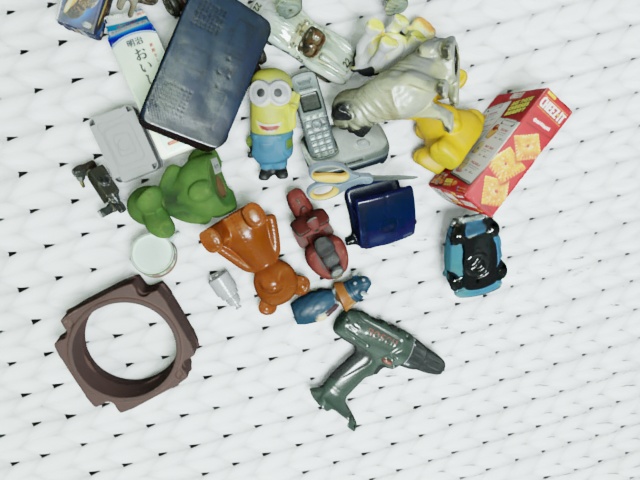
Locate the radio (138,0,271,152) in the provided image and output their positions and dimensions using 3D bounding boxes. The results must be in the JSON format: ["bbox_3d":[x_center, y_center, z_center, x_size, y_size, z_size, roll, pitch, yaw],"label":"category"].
[{"bbox_3d":[-0.175,-0.257,0.824,0.131,0.073,0.229,23,88,-21],"label":"radio"}]

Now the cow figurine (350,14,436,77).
[{"bbox_3d":[0.125,-0.321,0.903,0.167,0.098,0.068,-27,74,-39],"label":"cow figurine"}]

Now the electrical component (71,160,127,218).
[{"bbox_3d":[-0.366,-0.083,0.892,0.045,0.078,0.102,-34,103,-22],"label":"electrical component"}]

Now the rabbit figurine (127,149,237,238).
[{"bbox_3d":[-0.241,-0.060,0.885,0.170,0.159,0.121,-17,112,10],"label":"rabbit figurine"}]

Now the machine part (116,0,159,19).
[{"bbox_3d":[-0.259,-0.457,0.826,0.079,0.079,0.243,19,85,-11],"label":"machine part"}]

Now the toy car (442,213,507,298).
[{"bbox_3d":[0.269,0.018,0.982,0.109,0.103,0.161,-15,112,-4],"label":"toy car"}]

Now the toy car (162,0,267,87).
[{"bbox_3d":[-0.170,-0.343,0.882,0.089,0.053,0.202,-42,108,-15],"label":"toy car"}]

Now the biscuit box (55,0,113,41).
[{"bbox_3d":[-0.348,-0.422,0.839,0.059,0.063,0.202,18,97,-12],"label":"biscuit box"}]

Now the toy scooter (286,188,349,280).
[{"bbox_3d":[-0.002,-0.003,0.924,0.075,0.135,0.183,-29,104,-4],"label":"toy scooter"}]

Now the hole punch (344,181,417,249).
[{"bbox_3d":[0.112,-0.044,0.959,0.142,0.092,0.115,-17,105,-9],"label":"hole punch"}]

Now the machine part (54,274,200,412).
[{"bbox_3d":[-0.331,0.178,0.932,0.201,0.087,0.200,-28,102,-4],"label":"machine part"}]

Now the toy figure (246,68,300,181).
[{"bbox_3d":[-0.084,-0.194,0.902,0.082,0.089,0.179,-13,122,-21],"label":"toy figure"}]

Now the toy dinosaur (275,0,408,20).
[{"bbox_3d":[0.032,-0.463,0.859,0.405,0.131,0.192,-5,72,-21],"label":"toy dinosaur"}]

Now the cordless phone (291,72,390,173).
[{"bbox_3d":[0.029,-0.205,0.923,0.147,0.089,0.184,-17,97,-5],"label":"cordless phone"}]

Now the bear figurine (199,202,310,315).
[{"bbox_3d":[-0.104,0.039,0.922,0.120,0.132,0.195,-27,96,3],"label":"bear figurine"}]

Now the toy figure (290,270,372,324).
[{"bbox_3d":[0.022,0.107,0.984,0.154,0.058,0.064,-21,80,-1],"label":"toy figure"}]

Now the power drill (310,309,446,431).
[{"bbox_3d":[0.097,0.251,1.009,0.232,0.086,0.207,37,96,-11],"label":"power drill"}]

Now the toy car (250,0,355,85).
[{"bbox_3d":[-0.027,-0.336,0.903,0.201,0.056,0.073,31,94,-12],"label":"toy car"}]

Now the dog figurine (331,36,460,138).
[{"bbox_3d":[0.119,-0.249,0.855,0.191,0.172,0.121,4,139,23],"label":"dog figurine"}]

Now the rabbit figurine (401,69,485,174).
[{"bbox_3d":[0.194,-0.219,0.926,0.173,0.122,0.162,35,94,-2],"label":"rabbit figurine"}]
